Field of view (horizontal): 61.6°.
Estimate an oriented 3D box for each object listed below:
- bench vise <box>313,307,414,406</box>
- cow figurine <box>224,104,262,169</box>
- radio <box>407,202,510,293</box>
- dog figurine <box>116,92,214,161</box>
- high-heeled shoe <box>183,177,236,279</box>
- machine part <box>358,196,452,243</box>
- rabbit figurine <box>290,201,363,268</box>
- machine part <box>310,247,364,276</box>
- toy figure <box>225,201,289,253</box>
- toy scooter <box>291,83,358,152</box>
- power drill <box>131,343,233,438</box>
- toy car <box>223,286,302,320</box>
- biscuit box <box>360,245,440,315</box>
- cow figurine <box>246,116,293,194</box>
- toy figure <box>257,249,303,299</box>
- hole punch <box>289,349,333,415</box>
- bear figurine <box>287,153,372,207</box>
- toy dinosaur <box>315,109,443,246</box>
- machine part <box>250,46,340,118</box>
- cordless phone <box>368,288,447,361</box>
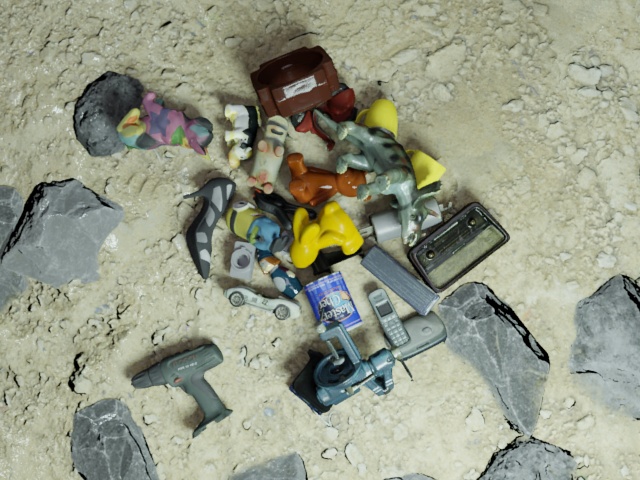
[{"bbox_3d":[0.069,0.265,1.210,0.224,0.129,0.240,-25,114,9],"label":"bench vise"},{"bbox_3d":[-0.198,-0.267,1.390,0.098,0.068,0.167,-3,84,-4],"label":"cow figurine"},{"bbox_3d":[0.336,0.017,1.328,0.229,0.073,0.131,-37,84,-2],"label":"radio"},{"bbox_3d":[-0.382,-0.264,1.378,0.219,0.108,0.191,41,86,4],"label":"dog figurine"},{"bbox_3d":[-0.267,-0.033,1.378,0.145,0.086,0.248,-14,101,-28],"label":"high-heeled shoe"},{"bbox_3d":[0.212,-0.051,1.341,0.243,0.079,0.079,-18,83,0],"label":"machine part"},{"bbox_3d":[-0.003,-0.004,1.287,0.173,0.162,0.122,-39,52,-3],"label":"rabbit figurine"},{"bbox_3d":[0.041,0.046,1.339,0.139,0.084,0.039,-17,118,-6],"label":"machine part"},{"bbox_3d":[-0.162,-0.028,1.330,0.180,0.082,0.089,39,91,26],"label":"toy figure"},{"bbox_3d":[0.027,-0.307,1.380,0.184,0.075,0.135,-32,84,2],"label":"toy scooter"},{"bbox_3d":[-0.324,0.375,1.322,0.232,0.086,0.207,-29,76,-4],"label":"power drill"},{"bbox_3d":[-0.143,0.153,1.335,0.202,0.073,0.056,16,88,4],"label":"toy car"},{"bbox_3d":[0.192,0.095,1.299,0.203,0.059,0.063,41,96,26],"label":"biscuit box"},{"bbox_3d":[-0.124,-0.222,1.361,0.085,0.127,0.194,16,100,-6],"label":"cow figurine"},{"bbox_3d":[-0.107,0.078,1.347,0.064,0.058,0.154,-45,85,10],"label":"toy figure"},{"bbox_3d":[-0.004,0.353,1.310,0.142,0.092,0.116,38,62,9],"label":"hole punch"},{"bbox_3d":[0.025,-0.149,1.336,0.196,0.131,0.120,-6,64,8],"label":"bear figurine"},{"bbox_3d":[0.151,-0.186,1.280,0.192,0.131,0.405,-7,59,-36],"label":"toy dinosaur"},{"bbox_3d":[-0.062,-0.392,1.335,0.201,0.087,0.201,-22,38,-2],"label":"machine part"},{"bbox_3d":[0.210,0.189,1.313,0.147,0.088,0.184,-27,79,0],"label":"cordless phone"}]
